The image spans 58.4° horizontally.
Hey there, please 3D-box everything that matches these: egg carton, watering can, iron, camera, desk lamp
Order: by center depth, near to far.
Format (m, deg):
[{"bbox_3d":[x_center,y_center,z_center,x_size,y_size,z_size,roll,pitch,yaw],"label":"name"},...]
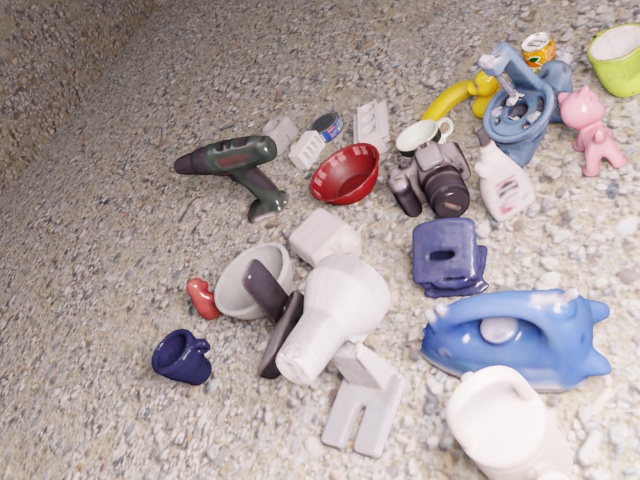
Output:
[{"bbox_3d":[0.202,0.203,0.610,0.101,0.195,0.172,-51,39,-14],"label":"watering can"},{"bbox_3d":[0.222,0.112,0.730,0.257,0.142,0.119,-9,46,33],"label":"iron"},{"bbox_3d":[0.034,0.155,0.783,0.117,0.214,0.203,-2,51,38],"label":"desk lamp"},{"bbox_3d":[0.195,-0.098,0.999,0.143,0.101,0.136,-27,39,15],"label":"camera"},{"bbox_3d":[0.010,0.004,1.075,0.107,0.070,0.149,-46,38,-8],"label":"egg carton"}]

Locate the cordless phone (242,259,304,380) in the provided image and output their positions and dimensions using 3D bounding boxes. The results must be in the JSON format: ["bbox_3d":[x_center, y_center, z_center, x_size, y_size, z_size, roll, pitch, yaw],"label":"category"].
[{"bbox_3d":[-0.086,0.130,0.931,0.093,0.186,0.147,-8,47,34],"label":"cordless phone"}]

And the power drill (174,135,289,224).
[{"bbox_3d":[-0.174,-0.135,1.253,0.229,0.209,0.075,-20,41,23],"label":"power drill"}]

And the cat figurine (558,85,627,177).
[{"bbox_3d":[0.416,-0.181,0.887,0.067,0.118,0.127,-22,41,21],"label":"cat figurine"}]

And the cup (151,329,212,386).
[{"bbox_3d":[-0.230,0.217,1.036,0.117,0.095,0.091,-22,41,22],"label":"cup"}]

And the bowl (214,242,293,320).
[{"bbox_3d":[-0.113,0.090,1.085,0.167,0.075,0.167,-22,40,21],"label":"bowl"}]

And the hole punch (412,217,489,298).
[{"bbox_3d":[0.197,0.028,0.878,0.108,0.091,0.101,-9,47,33],"label":"hole punch"}]

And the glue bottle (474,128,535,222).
[{"bbox_3d":[0.273,-0.106,0.883,0.078,0.174,0.037,-35,38,5],"label":"glue bottle"}]

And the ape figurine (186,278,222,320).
[{"bbox_3d":[-0.230,0.110,1.147,0.077,0.092,0.076,6,56,43],"label":"ape figurine"}]

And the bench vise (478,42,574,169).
[{"bbox_3d":[0.331,-0.253,0.946,0.121,0.220,0.207,4,54,42],"label":"bench vise"}]

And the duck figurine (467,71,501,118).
[{"bbox_3d":[0.329,-0.285,1.089,0.104,0.086,0.077,1,53,40],"label":"duck figurine"}]
